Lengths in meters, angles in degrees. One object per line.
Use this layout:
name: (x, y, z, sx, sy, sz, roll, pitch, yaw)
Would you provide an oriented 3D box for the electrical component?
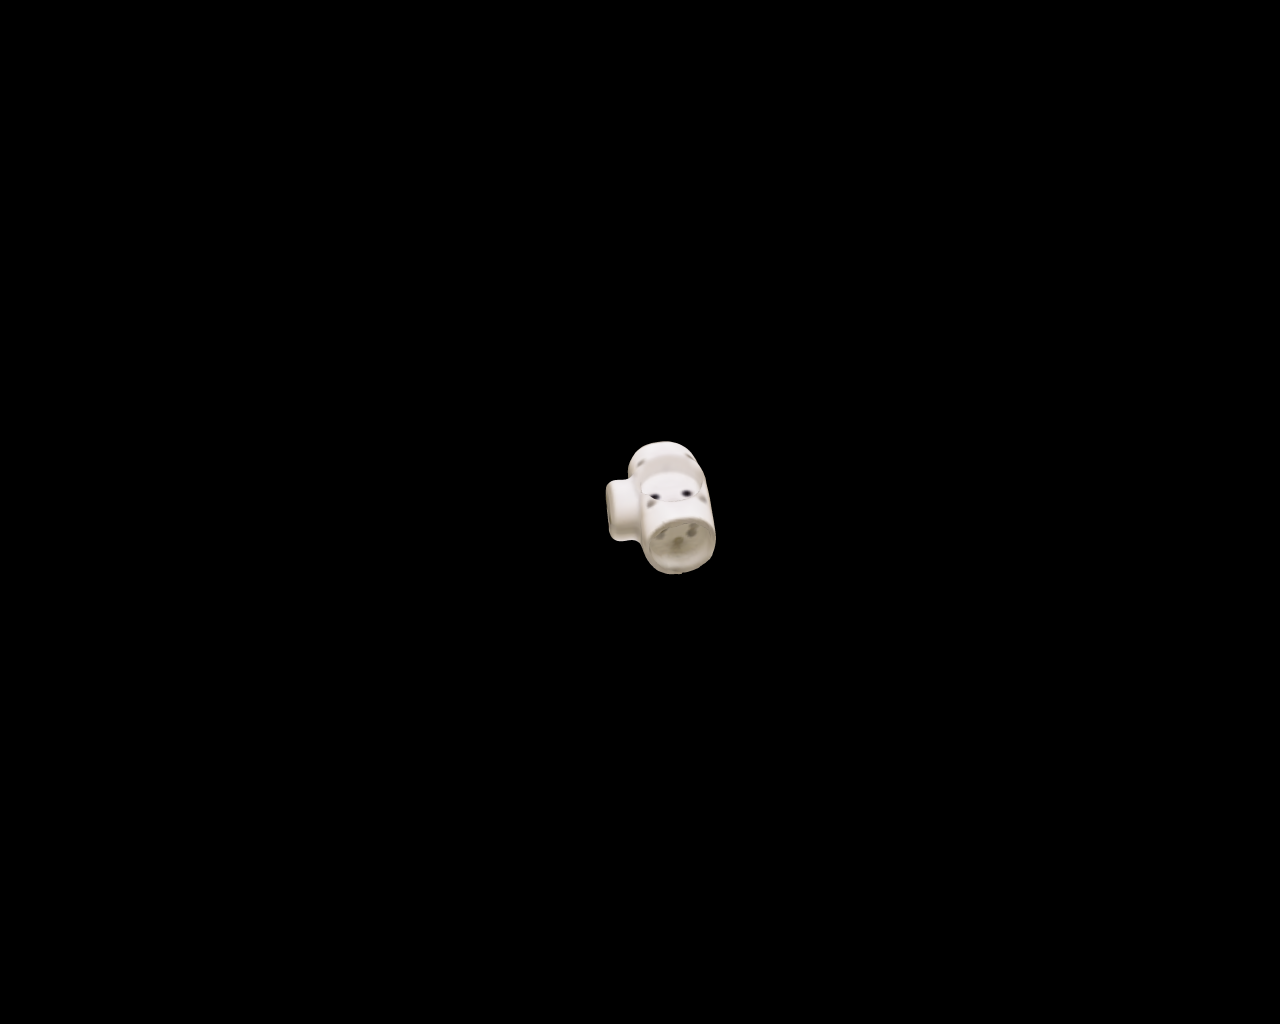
electrical component: (0.001, -0.003, 0.650, 0.079, 0.044, 0.077, -5, 40, -6)
